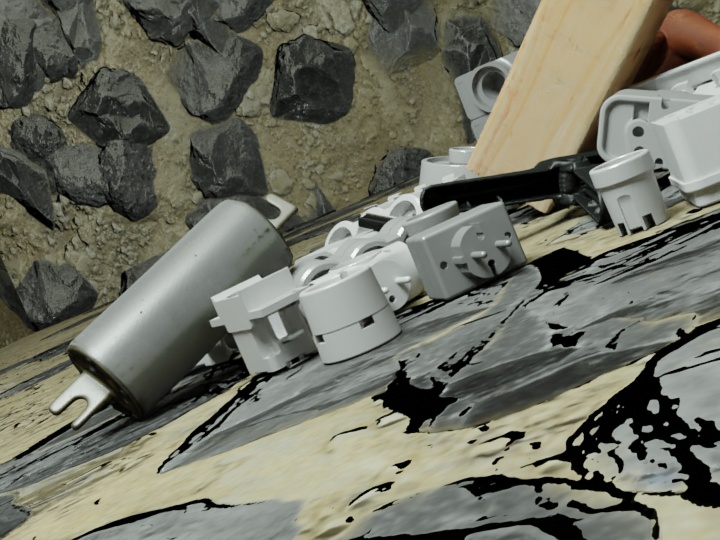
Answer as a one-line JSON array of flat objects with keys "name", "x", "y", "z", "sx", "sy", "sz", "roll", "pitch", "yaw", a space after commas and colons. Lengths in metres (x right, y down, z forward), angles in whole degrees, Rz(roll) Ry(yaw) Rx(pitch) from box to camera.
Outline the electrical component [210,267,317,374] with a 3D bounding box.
[{"name": "electrical component", "x": -0.065, "y": 0.037, "z": 0.742, "sx": 0.042, "sy": 0.063, "sz": 0.081, "roll": -26, "pitch": 7, "yaw": -32}]

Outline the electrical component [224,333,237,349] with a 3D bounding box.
[{"name": "electrical component", "x": -0.081, "y": 0.031, "z": 0.886, "sx": 0.057, "sy": 0.058, "sz": 0.078, "roll": -19, "pitch": -9, "yaw": 24}]

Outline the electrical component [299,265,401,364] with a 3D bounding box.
[{"name": "electrical component", "x": -0.008, "y": 0.027, "z": 0.691, "sx": 0.055, "sy": 0.047, "sz": 0.055, "roll": -23, "pitch": 6, "yaw": 2}]

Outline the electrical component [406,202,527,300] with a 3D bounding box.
[{"name": "electrical component", "x": 0.079, "y": -0.013, "z": 0.730, "sx": 0.066, "sy": 0.047, "sz": 0.077, "roll": -24, "pitch": 6, "yaw": -14}]

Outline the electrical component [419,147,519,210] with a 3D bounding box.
[{"name": "electrical component", "x": 0.114, "y": -0.098, "z": 1.135, "sx": 0.108, "sy": 0.060, "sz": 0.108, "roll": -1, "pitch": 12, "yaw": 0}]

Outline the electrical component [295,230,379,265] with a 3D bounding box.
[{"name": "electrical component", "x": -0.009, "y": 0.000, "z": 0.941, "sx": 0.089, "sy": 0.050, "sz": 0.056, "roll": -17, "pitch": 8, "yaw": 47}]

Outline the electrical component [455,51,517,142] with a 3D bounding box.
[{"name": "electrical component", "x": 0.175, "y": -0.158, "z": 1.178, "sx": 0.089, "sy": 0.150, "sz": 0.062, "roll": -18, "pitch": 6, "yaw": 39}]

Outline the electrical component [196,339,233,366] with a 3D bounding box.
[{"name": "electrical component", "x": -0.141, "y": 0.063, "z": 0.906, "sx": 0.055, "sy": 0.048, "sz": 0.066, "roll": -15, "pitch": 6, "yaw": 0}]

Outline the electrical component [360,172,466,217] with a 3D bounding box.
[{"name": "electrical component", "x": 0.060, "y": -0.049, "z": 1.064, "sx": 0.079, "sy": 0.063, "sz": 0.121, "roll": -27, "pitch": 7, "yaw": -42}]

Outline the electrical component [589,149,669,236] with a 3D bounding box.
[{"name": "electrical component", "x": 0.175, "y": -0.050, "z": 0.694, "sx": 0.040, "sy": 0.046, "sz": 0.040, "roll": -23, "pitch": 6, "yaw": 2}]

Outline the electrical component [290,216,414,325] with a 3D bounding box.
[{"name": "electrical component", "x": 0.000, "y": 0.000, "z": 0.859, "sx": 0.138, "sy": 0.052, "sz": 0.074, "roll": -26, "pitch": 12, "yaw": -20}]

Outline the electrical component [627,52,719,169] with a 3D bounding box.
[{"name": "electrical component", "x": 0.284, "y": -0.131, "z": 0.898, "sx": 0.063, "sy": 0.078, "sz": 0.121, "roll": -49, "pitch": 18, "yaw": -30}]

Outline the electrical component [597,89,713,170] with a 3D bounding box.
[{"name": "electrical component", "x": 0.237, "y": -0.109, "z": 0.832, "sx": 0.095, "sy": 0.053, "sz": 0.059, "roll": 8, "pitch": 17, "yaw": 20}]

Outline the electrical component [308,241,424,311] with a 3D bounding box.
[{"name": "electrical component", "x": 0.011, "y": 0.012, "z": 0.777, "sx": 0.077, "sy": 0.044, "sz": 0.079, "roll": -25, "pitch": 7, "yaw": -21}]

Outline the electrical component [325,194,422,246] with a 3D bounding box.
[{"name": "electrical component", "x": 0.037, "y": -0.025, "z": 0.994, "sx": 0.074, "sy": 0.052, "sz": 0.138, "roll": 13, "pitch": -22, "yaw": -38}]

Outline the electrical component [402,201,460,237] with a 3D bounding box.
[{"name": "electrical component", "x": 0.062, "y": -0.018, "z": 0.800, "sx": 0.045, "sy": 0.055, "sz": 0.045, "roll": -23, "pitch": 5, "yaw": 2}]

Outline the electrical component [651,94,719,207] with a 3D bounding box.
[{"name": "electrical component", "x": 0.254, "y": -0.089, "z": 0.693, "sx": 0.113, "sy": 0.057, "sz": 0.078, "roll": -22, "pitch": 6, "yaw": 10}]
